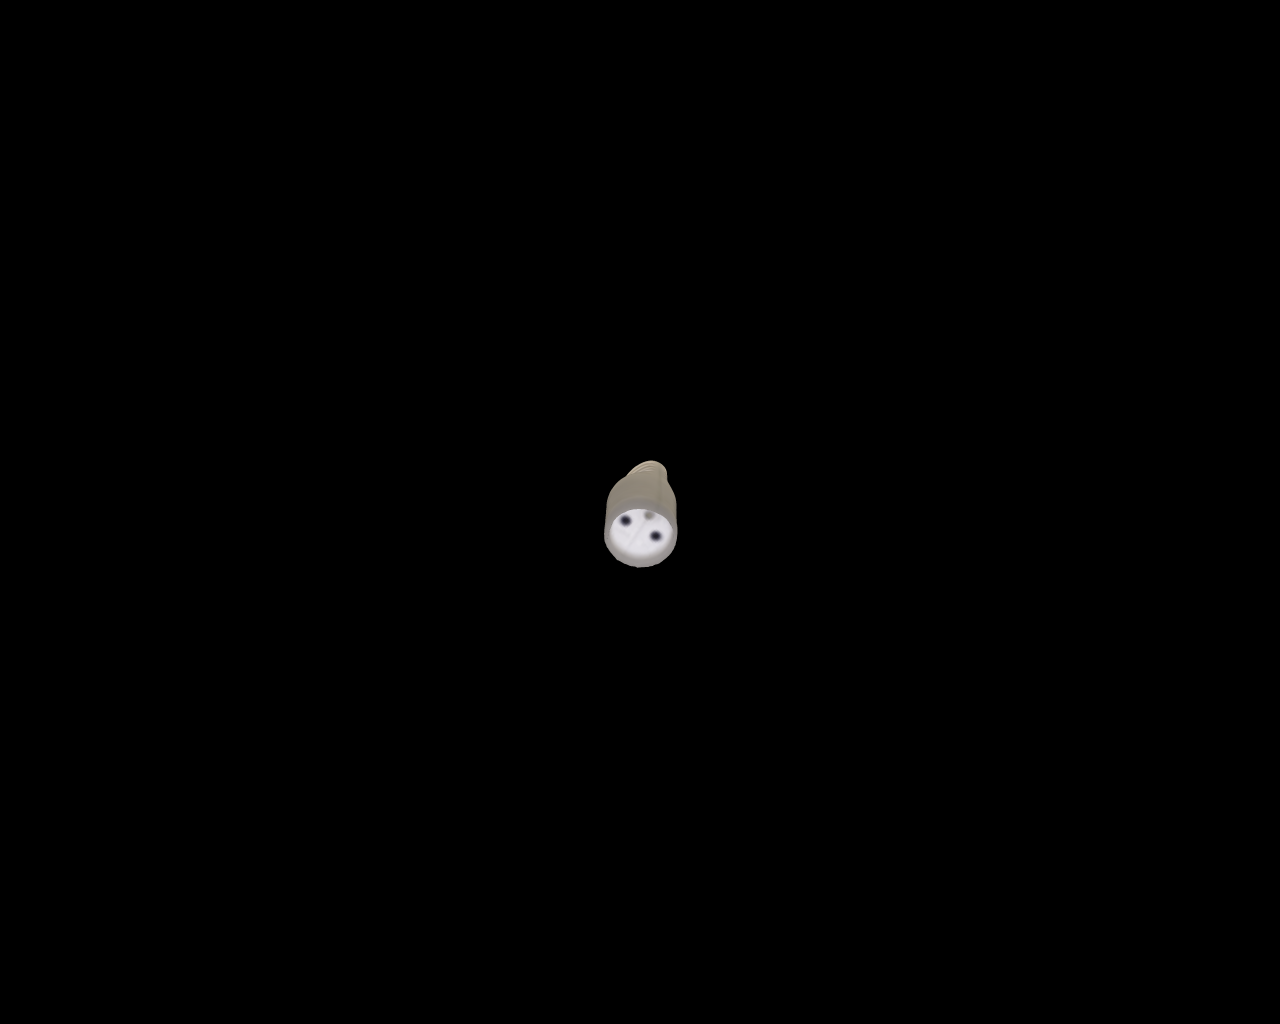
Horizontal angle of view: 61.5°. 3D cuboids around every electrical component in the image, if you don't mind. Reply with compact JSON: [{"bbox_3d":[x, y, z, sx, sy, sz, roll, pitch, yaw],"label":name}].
[{"bbox_3d":[0.001,-0.003,0.650,0.043,0.043,0.081,0,27,0],"label":"electrical component"}]
